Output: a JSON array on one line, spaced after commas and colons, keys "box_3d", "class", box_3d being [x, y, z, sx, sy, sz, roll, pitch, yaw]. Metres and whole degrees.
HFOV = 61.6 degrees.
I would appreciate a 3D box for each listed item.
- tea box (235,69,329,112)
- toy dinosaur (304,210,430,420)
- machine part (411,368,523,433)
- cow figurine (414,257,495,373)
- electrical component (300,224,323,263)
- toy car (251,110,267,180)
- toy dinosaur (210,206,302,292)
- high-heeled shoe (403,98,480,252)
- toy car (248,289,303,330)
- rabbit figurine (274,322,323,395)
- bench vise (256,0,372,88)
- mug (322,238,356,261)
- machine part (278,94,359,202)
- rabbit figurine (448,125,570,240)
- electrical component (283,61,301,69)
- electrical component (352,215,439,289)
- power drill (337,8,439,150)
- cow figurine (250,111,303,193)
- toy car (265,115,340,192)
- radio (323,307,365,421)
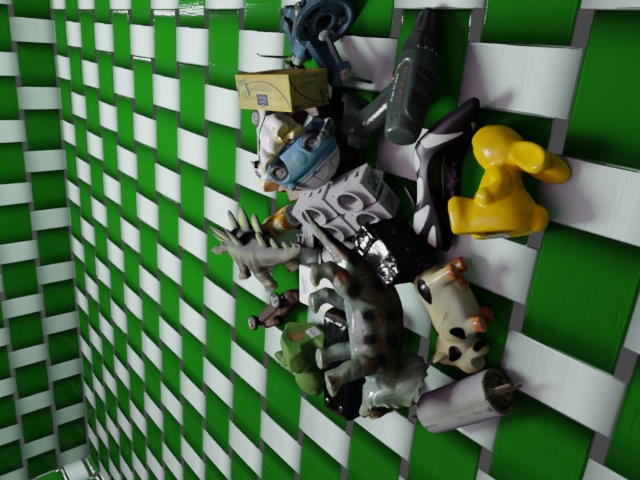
[{"box_3d": [-0.073, -0.285, 1.016, 0.170, 0.098, 0.068, 18, 121, 44], "class": "tea box"}, {"box_3d": [0.083, 0.138, 0.947, 0.131, 0.192, 0.404, 179, 84, -77], "class": "toy dinosaur"}, {"box_3d": [0.250, 0.282, 0.933, 0.243, 0.079, 0.079, -43, 67, 47], "class": "machine part"}, {"box_3d": [0.224, 0.137, 0.912, 0.127, 0.085, 0.195, -25, 93, 39], "class": "cow figurine"}, {"box_3d": [-0.002, -0.004, 1.163, 0.048, 0.075, 0.119, 11, 110, 47], "class": "electrical component"}, {"box_3d": [-0.112, -0.222, 1.233, 0.056, 0.073, 0.201, 12, 108, 49], "class": "toy car"}, {"box_3d": [-0.147, 0.021, 1.241, 0.472, 0.105, 0.198, 2, 138, 52], "class": "toy dinosaur"}, {"box_3d": [0.214, -0.095, 0.872, 0.145, 0.086, 0.248, 59, 145, 25], "class": "high-heeled shoe"}, {"box_3d": [-0.105, 0.176, 1.316, 0.202, 0.089, 0.053, -45, 61, 44], "class": "toy car"}, {"box_3d": [-0.043, 0.286, 1.258, 0.159, 0.121, 0.170, 23, 132, 49], "class": "rabbit figurine"}, {"box_3d": [-0.002, -0.380, 1.031, 0.223, 0.129, 0.241, -48, 59, 48], "class": "bench vise"}, {"box_3d": [0.052, 0.024, 1.103, 0.107, 0.081, 0.109, 21, 106, 54], "class": "mug"}, {"box_3d": [-0.021, -0.193, 1.125, 0.201, 0.087, 0.201, -22, 84, 51], "class": "machine part"}, {"box_3d": [0.269, -0.092, 0.790, 0.162, 0.122, 0.173, -15, 70, 48], "class": "rabbit figurine"}, {"box_3d": [-0.056, -0.349, 1.176, 0.094, 0.021, 0.063, 48, 131, 32], "class": "electrical component"}, {"box_3d": [0.140, 0.017, 0.948, 0.115, 0.134, 0.058, 55, 134, 24], "class": "electrical component"}, {"box_3d": [0.122, -0.256, 0.925, 0.207, 0.086, 0.232, -15, 61, 51], "class": "power drill"}, {"box_3d": [-0.101, -0.184, 1.101, 0.098, 0.068, 0.167, 52, 131, 36], "class": "cow figurine"}, {"box_3d": [-0.018, -0.148, 0.996, 0.103, 0.109, 0.161, 43, 124, -18], "class": "toy car"}, {"box_3d": [0.074, 0.238, 1.087, 0.073, 0.131, 0.229, 13, 109, 47], "class": "radio"}]
